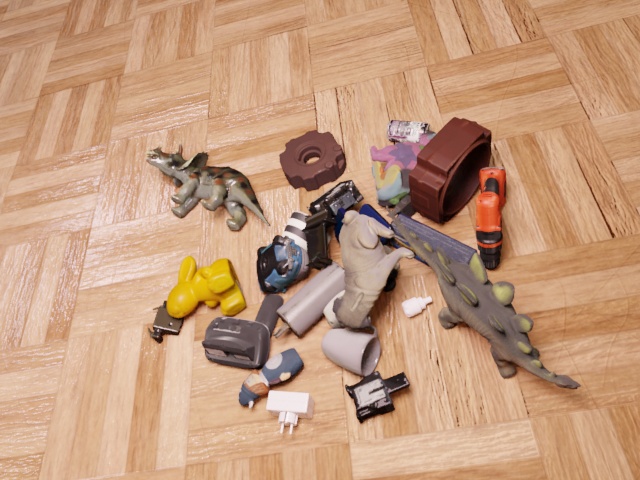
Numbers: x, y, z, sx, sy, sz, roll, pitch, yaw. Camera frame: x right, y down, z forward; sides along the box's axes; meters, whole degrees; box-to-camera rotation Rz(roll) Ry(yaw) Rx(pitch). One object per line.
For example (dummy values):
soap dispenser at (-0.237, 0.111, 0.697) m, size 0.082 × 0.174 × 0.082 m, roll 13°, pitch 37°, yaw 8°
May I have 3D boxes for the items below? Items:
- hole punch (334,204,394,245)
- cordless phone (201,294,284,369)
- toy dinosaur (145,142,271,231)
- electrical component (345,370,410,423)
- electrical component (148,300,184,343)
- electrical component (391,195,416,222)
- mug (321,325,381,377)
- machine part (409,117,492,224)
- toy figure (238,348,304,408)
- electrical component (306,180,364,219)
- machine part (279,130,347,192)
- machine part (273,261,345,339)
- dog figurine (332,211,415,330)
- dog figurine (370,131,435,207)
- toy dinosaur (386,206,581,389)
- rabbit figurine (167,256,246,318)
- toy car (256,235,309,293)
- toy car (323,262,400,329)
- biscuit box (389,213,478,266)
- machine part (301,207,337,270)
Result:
hole punch at (0.084, -0.008, 1.197) m, size 0.092 × 0.115 × 0.142 m, roll -9°, pitch 44°, yaw -44°
cordless phone at (-0.166, 0.185, 1.185) m, size 0.147 × 0.088 × 0.184 m, roll 5°, pitch 47°, yaw 20°
toy dinosaur at (-0.267, -0.140, 1.402) m, size 0.405 × 0.131 × 0.192 m, roll 16°, pitch 63°, yaw 18°
electrical component at (0.114, 0.293, 1.037) m, size 0.119 × 0.047 × 0.075 m, roll -25°, pitch 54°, yaw -2°
electrical component at (-0.358, 0.187, 1.250) m, size 0.078 × 0.045 × 0.102 m, roll 10°, pitch 59°, yaw -11°
electrical component at (0.199, -0.074, 1.247) m, size 0.094 × 0.063 × 0.021 m, roll -39°, pitch 55°, yaw -12°
mug at (0.063, 0.211, 1.091) m, size 0.107 × 0.080 × 0.109 m, roll 11°, pitch 53°, yaw 31°
machine part at (0.291, -0.150, 1.188) m, size 0.087 × 0.200 × 0.201 m, roll 34°, pitch 71°, yaw 29°
toy figure at (-0.107, 0.281, 1.105) m, size 0.154 × 0.064 × 0.058 m, roll -33°, pitch 89°, yaw -10°
electrical component at (0.036, -0.088, 1.268) m, size 0.115 × 0.058 × 0.134 m, roll -37°, pitch 11°, yaw -6°
machine part at (-0.022, -0.211, 1.409) m, size 0.179 × 0.056 × 0.179 m, roll -9°, pitch 55°, yaw 12°
machine part at (-0.009, 0.127, 1.167) m, size 0.243 × 0.079 × 0.079 m, roll -42°, pitch 56°, yaw -13°
dog figurine at (0.066, 0.061, 1.041) m, size 0.172 × 0.121 × 0.190 m, roll 40°, pitch 76°, yaw -11°
dog figurine at (0.233, -0.176, 1.281) m, size 0.219 × 0.108 × 0.192 m, roll -10°, pitch 52°, yaw 7°
toy dinosaur at (0.288, 0.107, 1.021) m, size 0.105 × 0.198 × 0.472 m, roll -39°, pitch 57°, yaw -14°
rabbit figurine at (-0.276, 0.107, 1.231) m, size 0.173 × 0.121 × 0.162 m, roll -29°, pitch 49°, yaw -3°
toy car at (-0.077, 0.053, 1.213) m, size 0.103 × 0.161 × 0.109 m, roll 5°, pitch 61°, yaw -31°
toy car at (0.093, 0.111, 1.148) m, size 0.202 × 0.073 × 0.056 m, roll -41°, pitch 57°, yaw -12°
biscuit box at (0.244, 0.017, 1.176) m, size 0.203 × 0.059 × 0.063 m, roll 30°, pitch 68°, yaw 31°
machine part at (-0.002, -0.004, 1.182) m, size 0.084 × 0.039 × 0.139 m, roll -16°, pitch 60°, yaw 29°
